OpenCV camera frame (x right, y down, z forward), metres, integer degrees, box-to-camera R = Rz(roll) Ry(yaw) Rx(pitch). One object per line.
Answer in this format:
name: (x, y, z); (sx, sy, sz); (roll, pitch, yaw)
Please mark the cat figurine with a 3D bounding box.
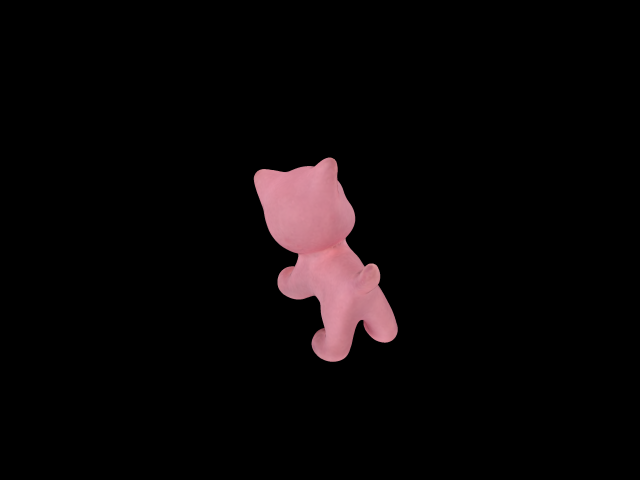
cat figurine: (0.004, 0.001, 0.400); (0.067, 0.118, 0.127); (-22, 48, -20)
